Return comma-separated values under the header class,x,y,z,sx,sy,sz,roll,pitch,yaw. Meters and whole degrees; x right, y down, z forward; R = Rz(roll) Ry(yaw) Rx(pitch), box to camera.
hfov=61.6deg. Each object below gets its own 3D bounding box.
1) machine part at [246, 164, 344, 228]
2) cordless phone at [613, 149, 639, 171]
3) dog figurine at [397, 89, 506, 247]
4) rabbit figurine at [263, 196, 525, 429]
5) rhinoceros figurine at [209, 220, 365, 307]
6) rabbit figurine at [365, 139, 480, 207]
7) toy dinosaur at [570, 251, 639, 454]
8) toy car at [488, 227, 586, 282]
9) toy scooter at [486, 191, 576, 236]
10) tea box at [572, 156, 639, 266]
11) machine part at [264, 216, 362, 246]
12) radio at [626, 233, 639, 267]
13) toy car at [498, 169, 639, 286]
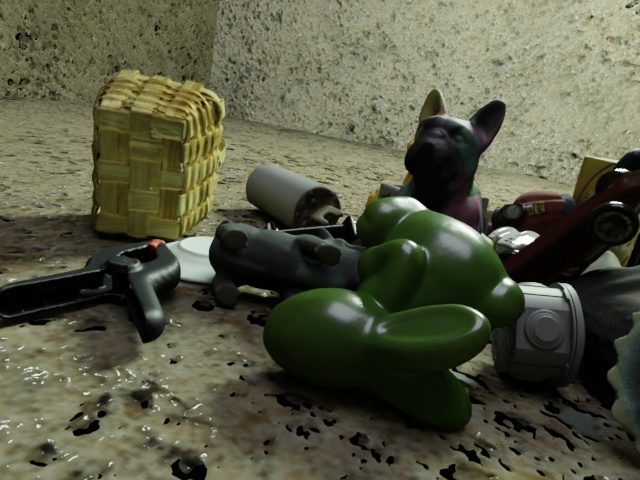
class,x,y,z,sx,sy,sz,roll,pitch,yaw
machine part,-0.044,-0.061,0.794,0.079,0.079,0.243,0,18,-33
cordless phone,0.451,-0.026,0.715,0.184,0.146,0.089,32,35,1
dog figurine,0.144,-0.051,0.600,0.109,0.219,0.191,23,20,32
rabbit figurine,0.049,0.062,0.385,0.170,0.121,0.159,-21,36,-28
rhinoceros figurine,-0.011,0.028,0.507,0.190,0.073,0.112,8,8,-4
rabbit figurine,0.161,-0.079,0.885,0.162,0.173,0.122,52,8,-14
toy dinosaur,0.272,0.072,0.433,0.192,0.131,0.405,2,7,-5
toy car,0.293,0.019,0.704,0.201,0.056,0.074,10,11,-42
toy scooter,0.294,-0.027,0.828,0.135,0.075,0.184,3,-14,-4
tea box,0.422,-0.031,0.789,0.098,0.169,0.068,5,16,-21
machine part,-0.001,-0.002,0.634,0.139,0.039,0.084,-1,-14,-14
radio,0.477,0.048,0.599,0.230,0.131,0.073,23,18,40
toy car,0.230,0.010,0.514,0.053,0.202,0.089,46,41,4
